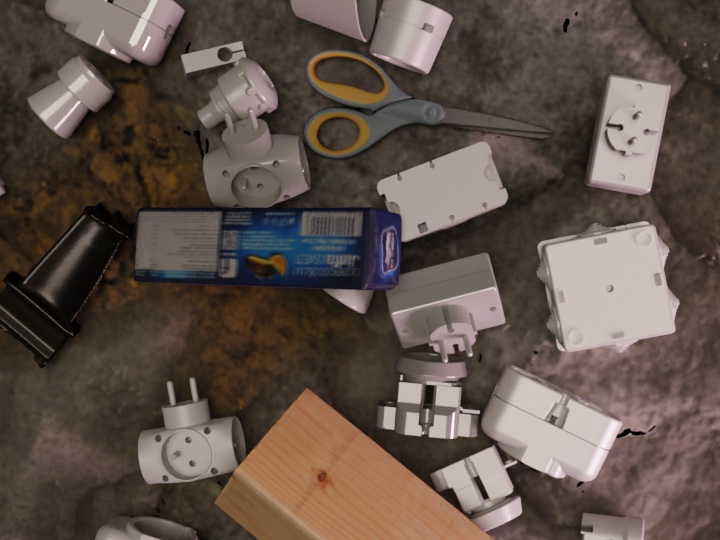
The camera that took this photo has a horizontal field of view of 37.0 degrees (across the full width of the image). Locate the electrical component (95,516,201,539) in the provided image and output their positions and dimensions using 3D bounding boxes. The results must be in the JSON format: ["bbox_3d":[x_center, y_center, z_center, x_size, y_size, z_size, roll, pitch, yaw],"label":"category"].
[{"bbox_3d":[-0.165,0.235,0.860,0.095,0.054,0.059,16,92,6],"label":"electrical component"}]

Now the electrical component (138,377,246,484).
[{"bbox_3d":[-0.137,0.126,0.860,0.077,0.044,0.079,-10,90,6],"label":"electrical component"}]

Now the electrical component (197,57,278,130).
[{"bbox_3d":[-0.100,-0.135,0.855,0.062,0.048,0.048,-32,87,12],"label":"electrical component"}]

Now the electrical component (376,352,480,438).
[{"bbox_3d":[0.054,0.095,0.834,0.078,0.058,0.057,5,94,6],"label":"electrical component"}]

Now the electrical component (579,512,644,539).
[{"bbox_3d":[0.193,0.207,0.829,0.046,0.040,0.040,7,91,12],"label":"electrical component"}]

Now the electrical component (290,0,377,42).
[{"bbox_3d":[-0.013,-0.230,0.818,0.064,0.099,0.099,17,92,12],"label":"electrical component"}]

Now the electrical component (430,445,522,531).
[{"bbox_3d":[0.096,0.171,0.836,0.066,0.048,0.055,-25,80,6],"label":"electrical component"}]

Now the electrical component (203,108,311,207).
[{"bbox_3d":[-0.085,-0.091,0.841,0.077,0.044,0.079,-10,129,6],"label":"electrical component"}]

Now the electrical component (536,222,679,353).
[{"bbox_3d":[0.188,0.013,0.822,0.100,0.048,0.099,-11,90,7],"label":"electrical component"}]

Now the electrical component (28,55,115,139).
[{"bbox_3d":[-0.232,-0.140,0.868,0.055,0.045,0.045,-41,86,4],"label":"electrical component"}]

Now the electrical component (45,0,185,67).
[{"bbox_3d":[-0.198,-0.204,0.860,0.095,0.054,0.059,27,93,5],"label":"electrical component"}]

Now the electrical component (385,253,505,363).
[{"bbox_3d":[0.068,0.038,0.818,0.083,0.047,0.075,-15,48,6],"label":"electrical component"}]

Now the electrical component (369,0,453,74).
[{"bbox_3d":[0.038,-0.183,0.835,0.055,0.055,0.047,21,96,6],"label":"electrical component"}]

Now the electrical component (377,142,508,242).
[{"bbox_3d":[0.064,-0.059,0.831,0.089,0.056,0.050,-21,88,6],"label":"electrical component"}]

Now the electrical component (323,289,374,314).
[{"bbox_3d":[0.000,0.000,0.844,0.045,0.045,0.055,33,94,5],"label":"electrical component"}]

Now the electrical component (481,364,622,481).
[{"bbox_3d":[0.144,0.120,0.825,0.095,0.054,0.059,26,93,5],"label":"electrical component"}]

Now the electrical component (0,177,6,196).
[{"bbox_3d":[-0.332,-0.077,0.880,0.055,0.048,0.066,-32,87,-2],"label":"electrical component"}]

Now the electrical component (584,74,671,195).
[{"bbox_3d":[0.202,-0.103,0.806,0.047,0.076,0.083,11,92,6],"label":"electrical component"}]
